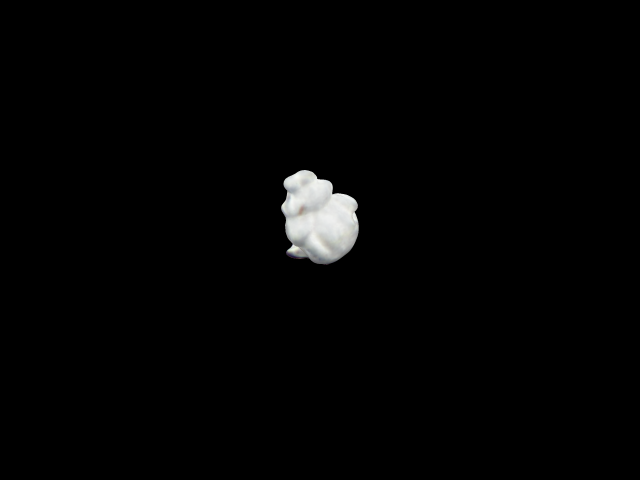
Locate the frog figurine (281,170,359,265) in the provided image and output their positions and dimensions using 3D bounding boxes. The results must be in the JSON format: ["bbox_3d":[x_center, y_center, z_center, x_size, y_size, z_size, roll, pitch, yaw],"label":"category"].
[{"bbox_3d":[0.003,-0.043,0.850,0.138,0.155,0.125,-23,47,-23],"label":"frog figurine"}]
